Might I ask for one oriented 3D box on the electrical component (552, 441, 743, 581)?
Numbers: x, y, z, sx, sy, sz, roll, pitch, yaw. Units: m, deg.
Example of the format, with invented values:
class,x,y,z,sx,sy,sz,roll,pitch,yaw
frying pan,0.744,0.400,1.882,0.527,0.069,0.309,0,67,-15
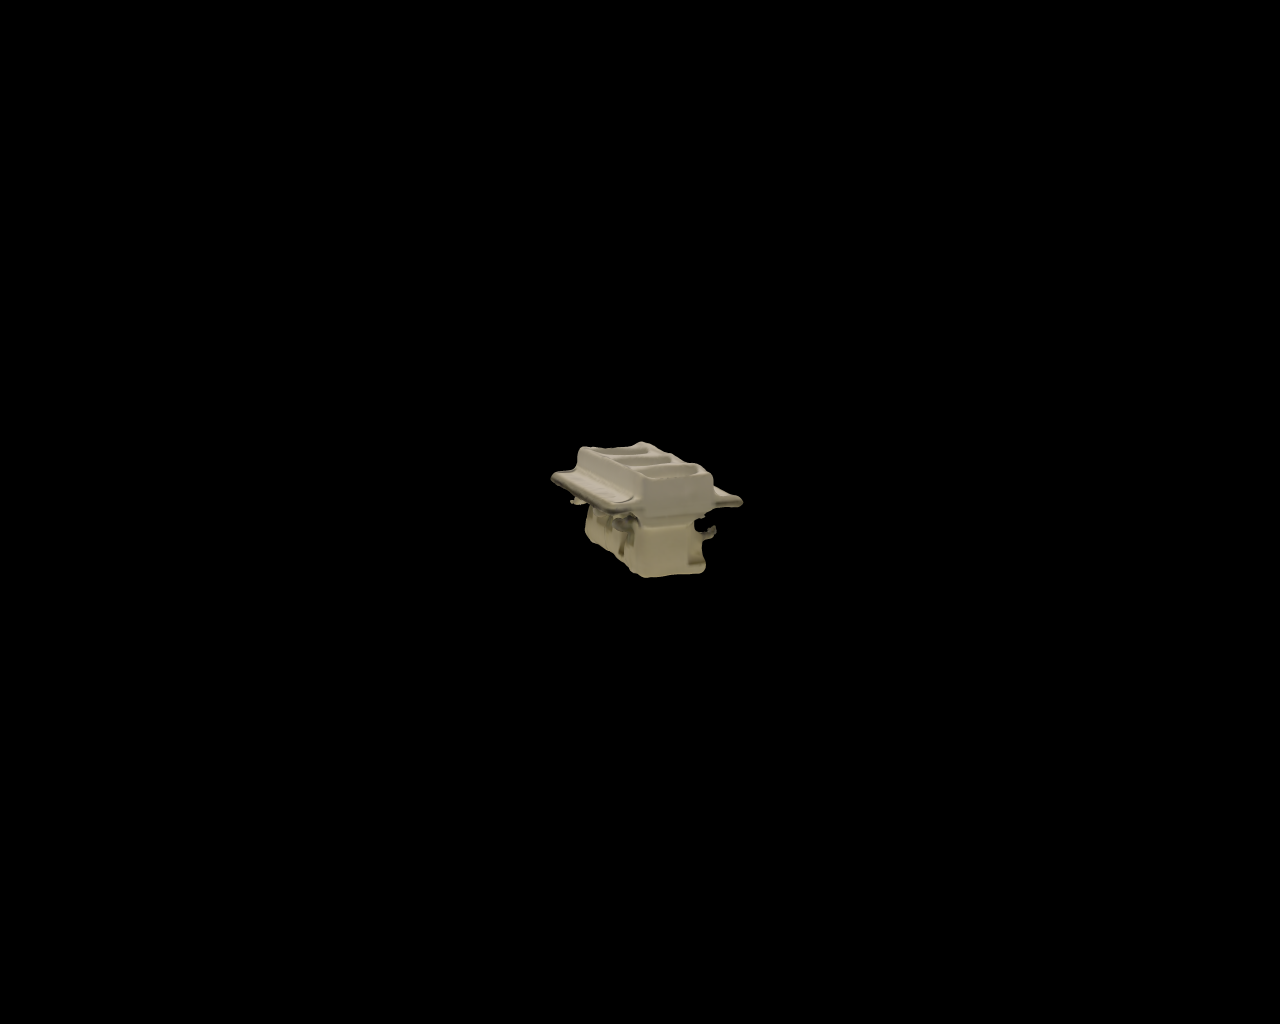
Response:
class,x,y,z,sx,sy,sz,roll,pitch,yaw
electrical component,0.001,-0.003,0.650,0.079,0.063,0.121,-4,13,-19
